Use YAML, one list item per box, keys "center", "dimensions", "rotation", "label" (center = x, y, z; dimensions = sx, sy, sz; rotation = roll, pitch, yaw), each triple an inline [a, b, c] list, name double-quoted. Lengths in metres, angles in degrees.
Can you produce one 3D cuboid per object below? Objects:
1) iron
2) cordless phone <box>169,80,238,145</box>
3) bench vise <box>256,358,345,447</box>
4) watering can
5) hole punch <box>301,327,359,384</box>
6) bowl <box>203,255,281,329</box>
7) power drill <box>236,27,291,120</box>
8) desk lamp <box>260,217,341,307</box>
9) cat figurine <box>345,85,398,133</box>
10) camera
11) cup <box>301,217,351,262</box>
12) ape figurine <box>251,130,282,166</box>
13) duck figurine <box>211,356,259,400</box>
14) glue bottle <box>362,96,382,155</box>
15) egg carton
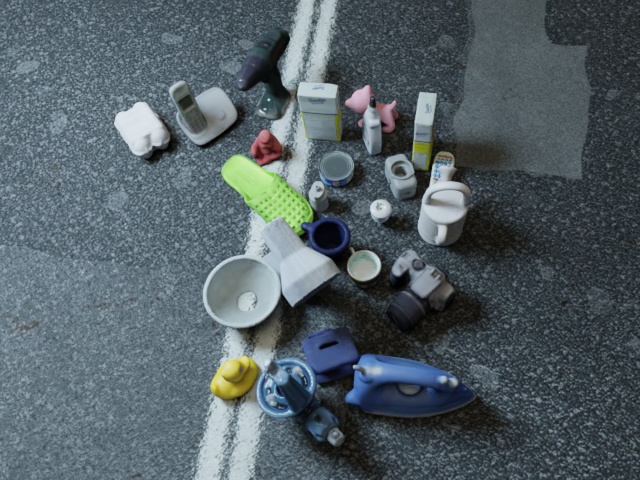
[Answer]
- center: [0.179, 0.273, 1.101]
  dimensions: [0.258, 0.141, 0.118]
  rotation: [4, 64, 6]
  label: "iron"
- center: [-0.292, -0.336, 1.413]
  dimensions: [0.148, 0.185, 0.094]
  rotation: [-42, 68, -15]
  label: "cordless phone"
- center: [-0.033, 0.287, 1.066]
  dimensions: [0.207, 0.220, 0.121]
  rotation: [22, 67, 15]
  label: "bench vise"
- center: [0.268, -0.078, 1.239]
  dimensions: [0.101, 0.194, 0.172]
  rotation: [-14, 63, -2]
  label: "watering can"
- center: [0.019, 0.228, 1.164]
  dimensions: [0.108, 0.091, 0.101]
  rotation: [-18, 64, -5]
  label: "hole punch"
- center: [-0.162, 0.121, 1.239]
  dimensions: [0.167, 0.075, 0.167]
  rotation: [-2, 64, 3]
  label: "bowl"
- center: [-0.132, -0.401, 1.420]
  dimensions: [0.075, 0.208, 0.230]
  rotation: [16, 66, 12]
  label: "power drill"
- center: [-0.052, 0.054, 1.186]
  dimensions: [0.118, 0.214, 0.203]
  rotation: [-34, 66, -12]
  label: "desk lamp"
- center: [0.130, -0.332, 1.418]
  dimensions: [0.127, 0.118, 0.067]
  rotation: [9, 65, 9]
  label: "cat figurine"
- center: [0.193, 0.110, 1.204]
  dimensions: [0.137, 0.101, 0.143]
  rotation: [-42, 68, -15]
  label: "camera"
- center: [0.012, 0.005, 1.273]
  dimensions: [0.117, 0.095, 0.092]
  rotation: [24, 68, 15]
  label: "cup"
- center: [-0.131, -0.235, 1.403]
  dimensions: [0.077, 0.092, 0.076]
  rotation: [13, 65, 11]
  label: "ape figurine"
- center: [-0.178, 0.273, 1.159]
  dimensions: [0.105, 0.086, 0.077]
  rotation: [-35, 66, -13]
  label: "duck figurine"
- center: [0.125, -0.281, 1.362]
  dimensions: [0.037, 0.173, 0.078]
  rotation: [-15, 63, -3]
  label: "glue bottle"
- center: [-0.452, -0.281, 1.462]
  dimensions: [0.107, 0.069, 0.150]
  rotation: [-34, 66, -12]
  label: "egg carton"
